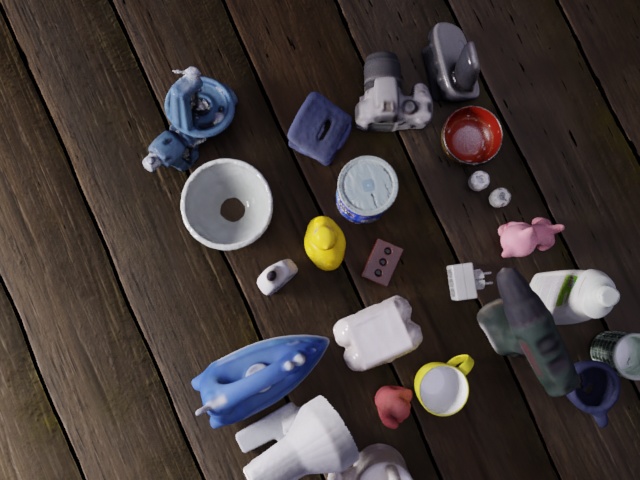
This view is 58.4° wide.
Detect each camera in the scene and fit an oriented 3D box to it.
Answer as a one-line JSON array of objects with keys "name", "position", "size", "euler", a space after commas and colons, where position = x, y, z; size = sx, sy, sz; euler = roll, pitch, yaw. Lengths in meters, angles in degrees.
[{"name": "camera", "position": [0.135, -0.278, 1.061], "size": [0.143, 0.101, 0.137], "euler": [-2, 86, 0]}]

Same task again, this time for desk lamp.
[{"name": "desk lamp", "position": [-0.043, 0.347, 0.955], "size": [0.203, 0.213, 0.118], "euler": [-30, 86, -2]}]

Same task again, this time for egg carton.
[{"name": "egg carton", "position": [0.106, 0.172, 1.042], "size": [0.150, 0.069, 0.107], "euler": [-24, 86, -2]}]

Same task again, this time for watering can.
[{"name": "watering can", "position": [0.102, 0.420, 0.960], "size": [0.173, 0.194, 0.101], "euler": [-9, 86, -1]}]

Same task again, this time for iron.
[{"name": "iron", "position": [-0.099, 0.237, 0.999], "size": [0.258, 0.141, 0.118], "euler": [-27, 86, -2]}]

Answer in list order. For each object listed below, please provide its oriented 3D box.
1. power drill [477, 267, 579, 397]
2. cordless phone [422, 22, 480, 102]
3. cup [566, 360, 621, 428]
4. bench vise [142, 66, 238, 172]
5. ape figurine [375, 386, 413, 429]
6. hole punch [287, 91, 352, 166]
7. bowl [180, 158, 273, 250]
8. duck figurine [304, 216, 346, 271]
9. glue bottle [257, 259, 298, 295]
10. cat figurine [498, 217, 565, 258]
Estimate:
[{"name": "power drill", "position": [0.341, 0.150, 0.976], "size": [0.075, 0.208, 0.229], "euler": [-31, 86, -2]}, {"name": "cordless phone", "position": [0.250, -0.334, 1.024], "size": [0.094, 0.185, 0.147], "euler": [-16, 86, -1]}, {"name": "cup", "position": [0.475, 0.269, 1.024], "size": [0.091, 0.095, 0.118], "euler": [-15, 86, -1]}, {"name": "bench vise", "position": [-0.226, -0.204, 0.993], "size": [0.121, 0.219, 0.207], "euler": [23, 86, 2]}, {"name": "ape figurine", "position": [0.136, 0.297, 1.021], "size": [0.078, 0.092, 0.076], "euler": [-41, 87, -3]}, {"name": "hole punch", "position": [0.002, -0.205, 1.059], "size": [0.101, 0.091, 0.109], "euler": [28, 86, 2]}, {"name": "bowl", "position": [-0.167, -0.062, 1.055], "size": [0.167, 0.074, 0.167], "euler": [0, 86, 0]}, {"name": "duck figurine", "position": [0.010, 0.004, 1.046], "size": [0.077, 0.086, 0.104], "euler": [-12, 86, -1]}, {"name": "glue bottle", "position": [-0.078, 0.063, 0.997], "size": [0.078, 0.173, 0.037], "euler": [-39, 86, -3]}, {"name": "cat figurine", "position": [0.376, -0.006, 1.033], "size": [0.128, 0.117, 0.067], "euler": [-14, 86, -1]}]
